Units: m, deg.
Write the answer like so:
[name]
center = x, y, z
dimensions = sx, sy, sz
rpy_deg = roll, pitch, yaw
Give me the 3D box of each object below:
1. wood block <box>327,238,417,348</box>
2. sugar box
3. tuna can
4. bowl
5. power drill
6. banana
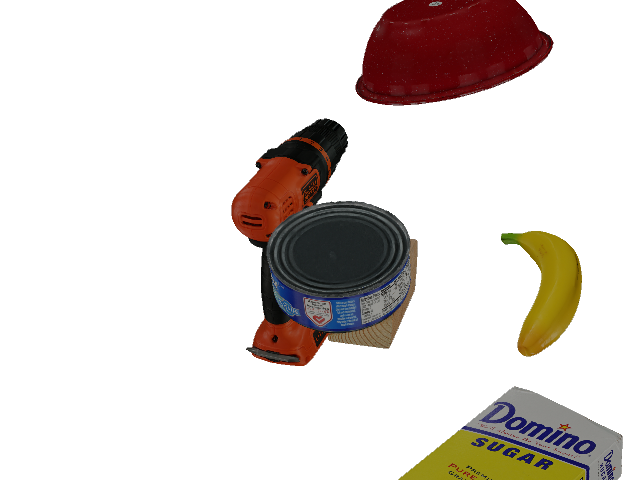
[wood block]
center = 0.079, 0.069, 1.546
dimensions = 0.091, 0.090, 0.206
rpy_deg = 6, 21, 12
[sugar box]
center = 0.113, 0.169, 0.709
dimensions = 0.176, 0.048, 0.093
rpy_deg = -33, 39, -33
[tuna can]
center = 0.012, 0.015, 0.643
dimensions = 0.086, 0.034, 0.086
rpy_deg = -4, 40, 3
[bowl]
center = 0.100, -0.164, 0.852
dimensions = 0.162, 0.055, 0.162
rpy_deg = -14, 24, 6
[power drill]
center = -0.020, 0.001, 0.945
dimensions = 0.057, 0.188, 0.184
rpy_deg = 9, 31, 22
[banana]
center = 0.213, 0.042, 1.007
dimensions = 0.070, 0.037, 0.197
rpy_deg = -25, 25, 18
